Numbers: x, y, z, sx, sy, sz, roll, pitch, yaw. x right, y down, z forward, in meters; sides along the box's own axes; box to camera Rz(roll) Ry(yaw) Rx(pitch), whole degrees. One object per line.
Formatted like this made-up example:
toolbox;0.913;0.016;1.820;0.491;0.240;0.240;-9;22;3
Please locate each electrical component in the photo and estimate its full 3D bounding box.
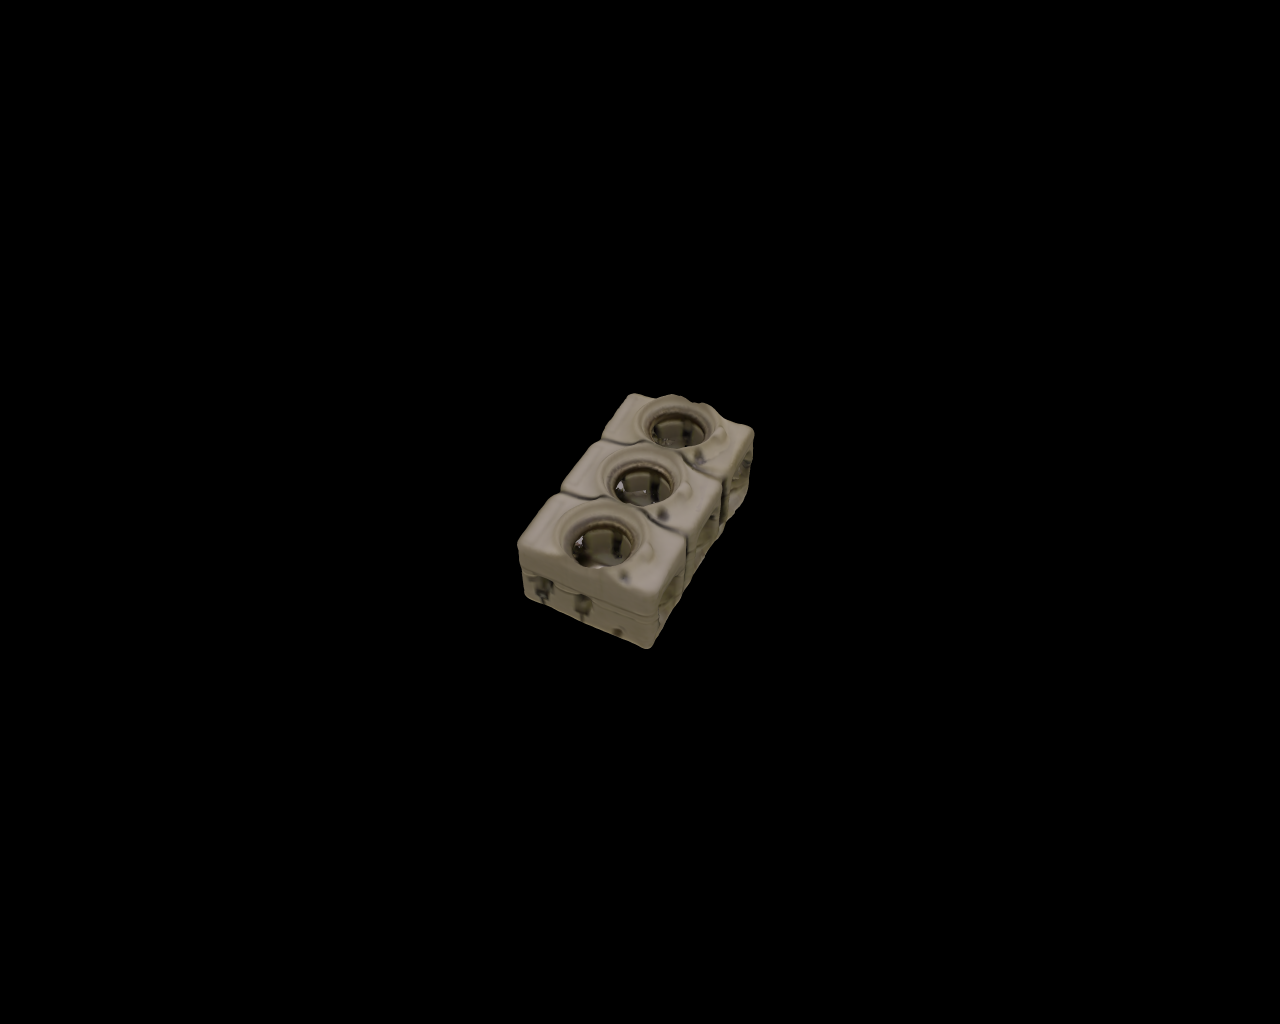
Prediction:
electrical component;0.001;-0.003;0.650;0.089;0.061;0.150;20;50;17
